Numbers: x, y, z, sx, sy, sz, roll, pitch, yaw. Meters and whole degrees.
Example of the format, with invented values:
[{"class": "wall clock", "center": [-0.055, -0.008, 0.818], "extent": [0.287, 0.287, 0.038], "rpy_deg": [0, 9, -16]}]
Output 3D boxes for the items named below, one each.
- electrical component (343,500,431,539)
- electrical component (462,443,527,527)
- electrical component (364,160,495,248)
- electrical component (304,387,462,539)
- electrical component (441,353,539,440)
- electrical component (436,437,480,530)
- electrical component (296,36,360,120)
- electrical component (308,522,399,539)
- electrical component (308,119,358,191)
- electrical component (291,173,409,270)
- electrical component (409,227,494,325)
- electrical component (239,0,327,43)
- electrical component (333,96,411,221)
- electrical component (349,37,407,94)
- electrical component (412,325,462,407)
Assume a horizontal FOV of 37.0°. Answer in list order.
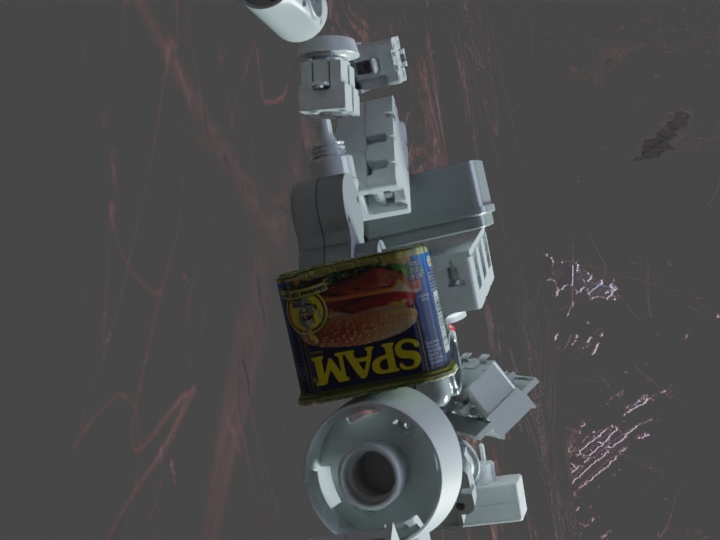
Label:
[{"class": "electrical component", "center": [0.024, 0.178, 0.780], "extent": [0.075, 0.047, 0.083], "rpy_deg": [-56, 135, -71]}, {"class": "electrical component", "center": [0.117, 0.210, 1.067], "extent": [0.047, 0.083, 0.075], "rpy_deg": [1, 80, -76]}, {"class": "electrical component", "center": [0.057, -0.055, 0.942], "extent": [0.078, 0.113, 0.057], "rpy_deg": [-21, 98, -76]}, {"class": "electrical component", "center": [0.014, 0.124, 0.678], "extent": [0.064, 0.099, 0.099], "rpy_deg": [-1, 82, -70]}, {"class": "electrical component", "center": [0.107, 0.118, 1.027], "extent": [0.063, 0.079, 0.121], "rpy_deg": [51, -16, -10]}, {"class": "electrical component", "center": [0.079, 0.188, 0.983], "extent": [0.057, 0.058, 0.078], "rpy_deg": [-62, 141, -65]}, {"class": "electrical component", "center": [-0.024, -0.146, 0.816], "extent": [0.066, 0.048, 0.055], "rpy_deg": [-2, 90, -76]}, {"class": "electrical component", "center": [0.009, 0.255, 0.631], "extent": [0.105, 0.060, 0.186], "rpy_deg": [-79, 155, -56]}, {"class": "electrical component", "center": [-0.022, -0.081, 0.798], "extent": [0.035, 0.035, 0.061], "rpy_deg": [-1, 80, -77]}, {"class": "electrical component", "center": [0.000, 0.000, 0.747], "extent": [0.052, 0.074, 0.138], "rpy_deg": [21, 60, -75]}, {"class": "electrical component", "center": [0.073, 0.006, 1.016], "extent": [0.150, 0.089, 0.061], "rpy_deg": [-43, 122, -74]}, {"class": "electrical component", "center": [-0.055, -0.202, 0.725], "extent": [0.077, 0.044, 0.079], "rpy_deg": [17, 64, -76]}, {"class": "electrical component", "center": [0.007, -0.090, 0.879], "extent": [0.050, 0.056, 0.089], "rpy_deg": [61, 24, -55]}, {"class": "electrical component", "center": [0.006, -0.174, 0.919], "extent": [0.081, 0.064, 0.042], "rpy_deg": [-56, 136, -72]}, {"class": "electrical component", "center": [0.056, 0.084, 0.955], "extent": [0.095, 0.059, 0.053], "rpy_deg": [-58, 137, -71]}]
